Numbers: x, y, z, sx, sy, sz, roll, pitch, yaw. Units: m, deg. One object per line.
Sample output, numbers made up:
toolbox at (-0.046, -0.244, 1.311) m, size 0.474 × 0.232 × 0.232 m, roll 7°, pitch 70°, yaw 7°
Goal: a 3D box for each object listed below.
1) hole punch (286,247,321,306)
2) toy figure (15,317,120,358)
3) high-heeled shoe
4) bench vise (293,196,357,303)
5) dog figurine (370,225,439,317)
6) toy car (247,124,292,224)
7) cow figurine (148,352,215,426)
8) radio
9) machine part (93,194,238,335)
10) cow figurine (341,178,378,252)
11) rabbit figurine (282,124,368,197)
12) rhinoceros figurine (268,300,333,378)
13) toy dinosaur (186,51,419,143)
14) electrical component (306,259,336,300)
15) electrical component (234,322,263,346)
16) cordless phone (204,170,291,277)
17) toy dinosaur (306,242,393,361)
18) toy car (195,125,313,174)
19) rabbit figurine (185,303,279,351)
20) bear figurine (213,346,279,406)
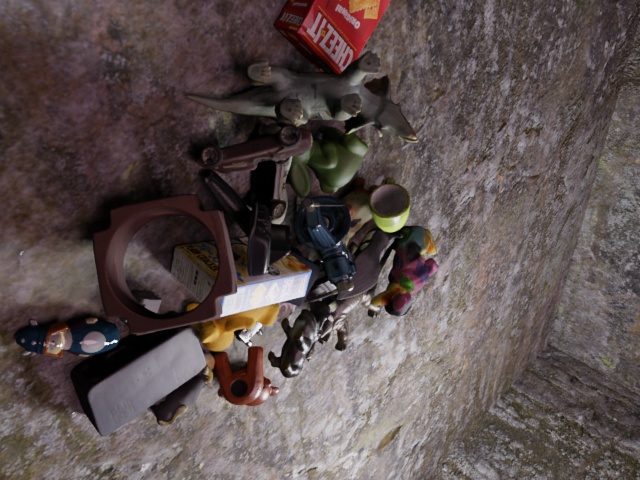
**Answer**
hole punch at (-0.073, 0.074, 1.178) m, size 0.115 × 0.092 × 0.142 m, roll 24°, pitch 99°, yaw -49°
toy figure at (-0.408, 0.159, 0.876) m, size 0.154 × 0.058 × 0.064 m, roll 6°, pitch 71°, yaw -49°
high-heeled shoe at (0.098, 0.043, 1.278) m, size 0.249 × 0.145 × 0.086 m, roll -41°, pitch 108°, yaw -17°
bench vise at (0.008, -0.006, 1.085) m, size 0.240 × 0.129 × 0.223 m, roll 58°, pitch 26°, yaw -65°
dog figurine at (0.211, 0.088, 1.378) m, size 0.219 × 0.109 × 0.191 m, roll -45°, pitch 132°, yaw -38°
toy car at (-0.094, -0.122, 1.025) m, size 0.056 × 0.074 × 0.201 m, roll -25°, pitch 132°, yaw -47°
cow figurine at (-0.272, 0.298, 1.090) m, size 0.167 × 0.098 × 0.068 m, roll -36°, pitch 131°, yaw -28°
radio at (-0.334, 0.242, 1.004) m, size 0.229 × 0.073 × 0.130 m, roll -33°, pitch 135°, yaw -33°
machine part at (-0.239, 0.038, 0.848) m, size 0.201 × 0.201 × 0.087 m, roll -11°, pitch 174°, yaw -3°
cow figurine at (0.062, -0.042, 1.259) m, size 0.195 × 0.086 × 0.127 m, roll -42°, pitch 138°, yaw -29°
rabbit figurine at (-0.020, -0.172, 1.076) m, size 0.170 × 0.121 × 0.159 m, roll 22°, pitch 104°, yaw -35°
rhinoceros figurine at (-0.037, 0.224, 1.221) m, size 0.112 × 0.073 × 0.190 m, roll 38°, pitch 76°, yaw -44°
toy dinosaur at (-0.019, -0.251, 0.960) m, size 0.192 × 0.405 × 0.131 m, roll 161°, pitch -69°, yaw -85°
electrical component at (0.007, 0.081, 1.247) m, size 0.119 × 0.075 × 0.047 m, roll -30°, pitch 142°, yaw 7°
electrical component at (-0.164, 0.200, 1.210) m, size 0.063 × 0.021 × 0.093 m, roll -46°, pitch 142°, yaw -17°
cordless phone at (-0.139, -0.039, 0.944) m, size 0.089 × 0.147 × 0.184 m, roll -35°, pitch 113°, yaw 13°
toy dinosaur at (0.093, 0.118, 1.386) m, size 0.471 × 0.105 × 0.198 m, roll -49°, pitch 139°, yaw -31°
toy car at (-0.110, -0.148, 0.917) m, size 0.089 × 0.202 × 0.053 m, roll -18°, pitch 94°, yaw -85°
rabbit figurine at (-0.188, 0.164, 1.087) m, size 0.162 × 0.122 × 0.173 m, roll -4°, pitch 136°, yaw -56°
bear figurine at (-0.163, 0.317, 1.234) m, size 0.195 × 0.120 × 0.132 m, roll 60°, pitch 20°, yaw -76°
